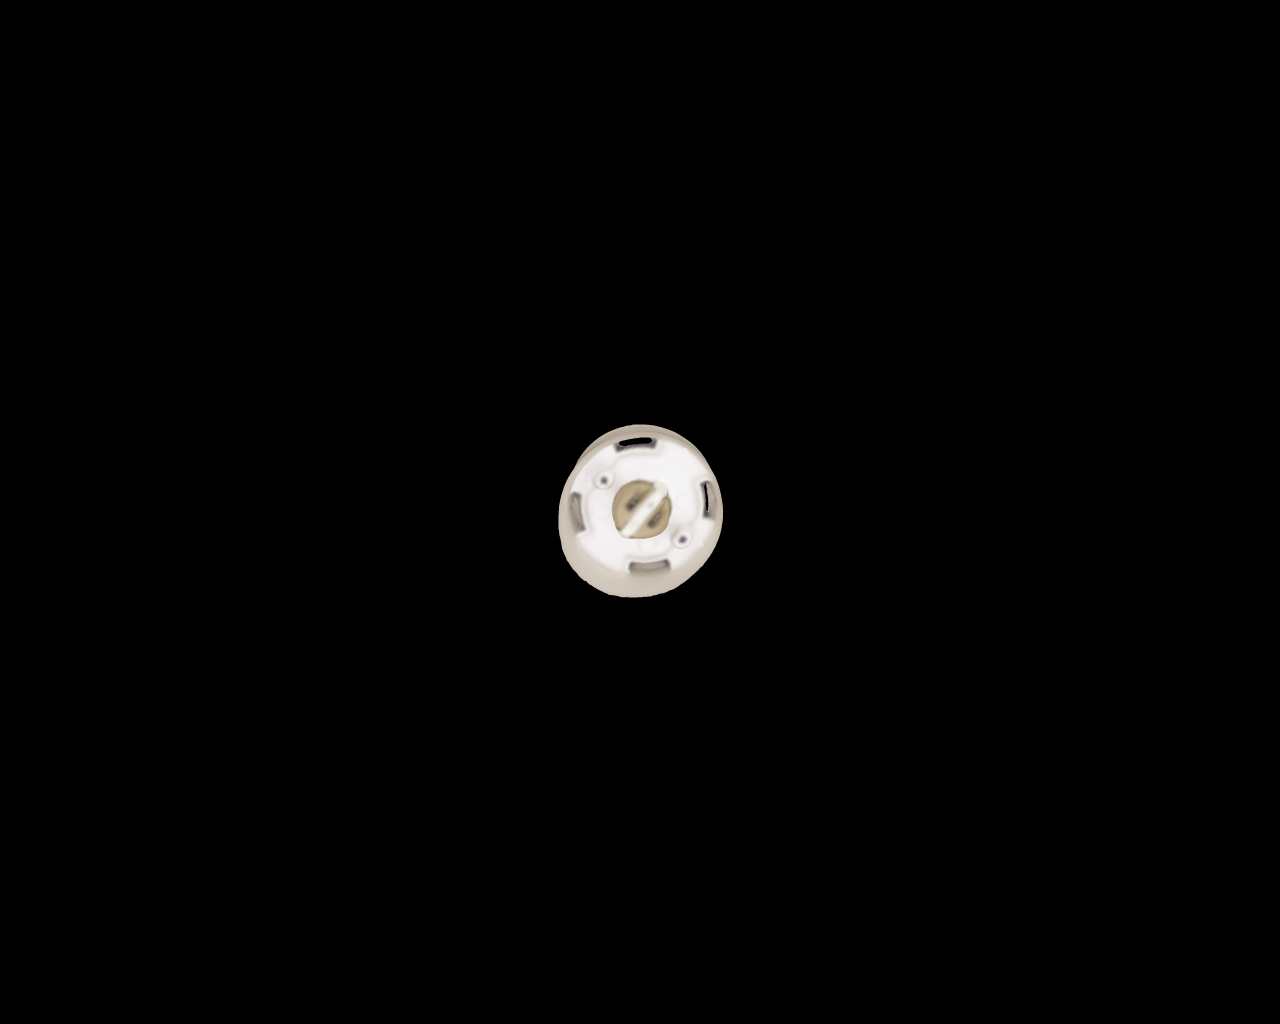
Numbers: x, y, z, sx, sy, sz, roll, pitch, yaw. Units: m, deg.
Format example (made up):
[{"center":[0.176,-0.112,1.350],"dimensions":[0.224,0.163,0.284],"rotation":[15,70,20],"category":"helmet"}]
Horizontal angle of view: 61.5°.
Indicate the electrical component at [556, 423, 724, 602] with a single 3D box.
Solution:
[{"center":[0.001,-0.003,0.650],"dimensions":[0.099,0.099,0.064],"rotation":[0,21,0],"category":"electrical component"}]
